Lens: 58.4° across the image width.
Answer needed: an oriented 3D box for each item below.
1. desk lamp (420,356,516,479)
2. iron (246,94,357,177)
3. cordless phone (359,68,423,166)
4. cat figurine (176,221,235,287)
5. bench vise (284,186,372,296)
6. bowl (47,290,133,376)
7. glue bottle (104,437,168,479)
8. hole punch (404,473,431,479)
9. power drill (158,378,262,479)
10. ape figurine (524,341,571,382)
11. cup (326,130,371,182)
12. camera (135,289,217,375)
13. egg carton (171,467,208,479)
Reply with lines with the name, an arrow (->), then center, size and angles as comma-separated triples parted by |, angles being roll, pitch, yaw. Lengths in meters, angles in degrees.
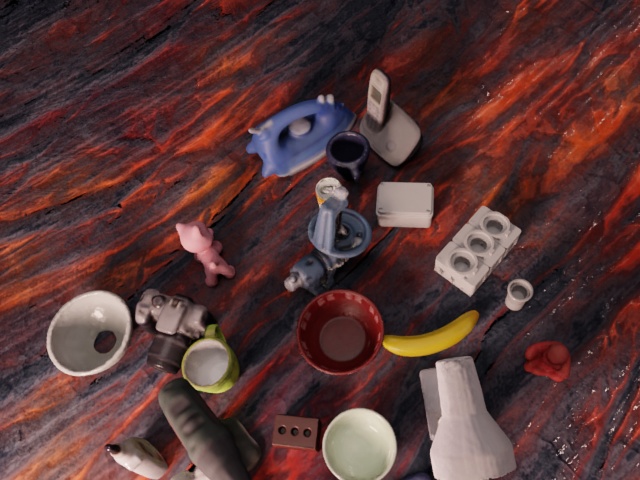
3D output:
desk lamp -> 0.217, 0.275, 0.895 | 0.118, 0.214, 0.203 | -10, 63, 3
iron -> -0.037, -0.248, 1.230 | 0.258, 0.141, 0.118 | -31, 64, -8
cordless phone -> 0.146, -0.254, 1.183 | 0.094, 0.185, 0.147 | -38, 65, -11
cat figurine -> -0.232, 0.016, 1.139 | 0.067, 0.118, 0.127 | -31, 64, -8
bench vise -> 0.020, 0.008, 1.051 | 0.121, 0.220, 0.207 | 20, 68, 17
bowl -> -0.430, 0.186, 1.106 | 0.167, 0.075, 0.167 | -3, 63, 6
glue bottle -> -0.312, 0.356, 0.950 | 0.078, 0.173, 0.037 | 35, 73, 22
hole punch -> 0.142, 0.428, 0.898 | 0.108, 0.091, 0.101 | -23, 63, -4
power drill -> -0.164, 0.328, 0.924 | 0.076, 0.209, 0.229 | -42, 66, -13
ape figurine -> 0.395, 0.201, 0.975 | 0.076, 0.092, 0.077 | -31, 64, -8
cup -> 0.066, -0.156, 1.197 | 0.091, 0.095, 0.117 | -16, 63, 0
camera -> -0.289, 0.173, 1.079 | 0.143, 0.101, 0.137 | 14, 66, 14
egg carton -> -0.194, 0.450, 0.946 | 0.107, 0.069, 0.150 | -23, 63, -4
